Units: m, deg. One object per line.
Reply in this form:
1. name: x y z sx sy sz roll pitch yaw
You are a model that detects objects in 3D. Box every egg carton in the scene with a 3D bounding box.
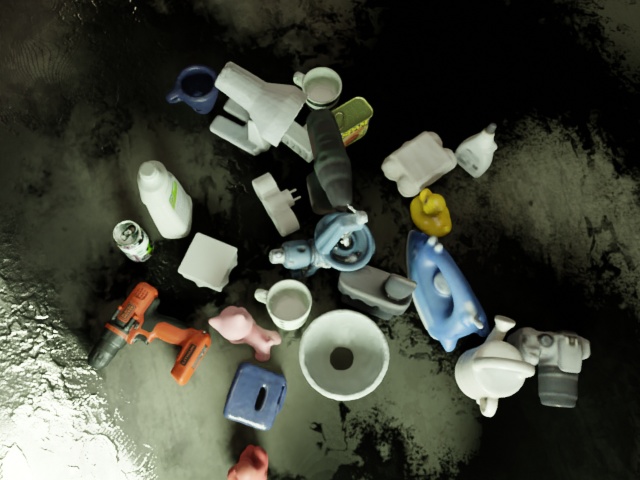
1. egg carton: 0.211 -0.163 1.221 0.150 0.069 0.107 -36 77 -14

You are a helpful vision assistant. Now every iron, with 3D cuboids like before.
1. iron: 0.240 0.076 1.106 0.119 0.141 0.258 -21 74 -10

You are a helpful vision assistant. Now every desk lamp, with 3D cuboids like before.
1. desk lamp: -0.129 -0.259 1.157 0.203 0.213 0.118 28 72 6

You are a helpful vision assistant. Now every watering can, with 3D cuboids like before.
1. watering can: 0.316 0.225 1.033 0.101 0.194 0.173 -8 72 -5

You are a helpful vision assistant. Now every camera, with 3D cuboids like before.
1. camera: 0.438 0.242 1.084 0.143 0.101 0.137 7 71 -1

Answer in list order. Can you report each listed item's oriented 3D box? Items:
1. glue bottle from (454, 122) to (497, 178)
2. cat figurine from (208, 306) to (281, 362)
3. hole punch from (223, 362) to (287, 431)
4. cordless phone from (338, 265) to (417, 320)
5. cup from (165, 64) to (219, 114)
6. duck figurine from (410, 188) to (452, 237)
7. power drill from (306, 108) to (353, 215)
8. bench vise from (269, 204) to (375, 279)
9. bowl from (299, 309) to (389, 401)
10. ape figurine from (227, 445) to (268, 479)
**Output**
1. glue bottle: 0.332 -0.195 1.184 0.037 0.173 0.078 -41 78 -14
2. cat figurine: -0.138 0.167 1.066 0.127 0.118 0.067 28 72 6
3. hole punch: -0.115 0.284 1.043 0.101 0.091 0.109 17 72 3
4. cordless phone: 0.110 0.078 1.075 0.147 0.185 0.094 18 72 3
5. cup: -0.269 -0.308 1.228 0.118 0.095 0.091 -29 76 -12
6. duck figurine: 0.235 -0.060 1.180 0.077 0.086 0.104 -30 76 -12
7. power drill: 0.019 -0.129 1.126 0.075 0.208 0.229 -11 73 -6
8. bench vise: 0.016 0.014 1.072 0.207 0.220 0.121 -29 75 -12
9. bowl: 0.043 0.219 1.082 0.167 0.075 0.167 1 72 -3
10. ape figurine: -0.126 0.402 1.003 0.078 0.092 0.076 -19 74 -9
